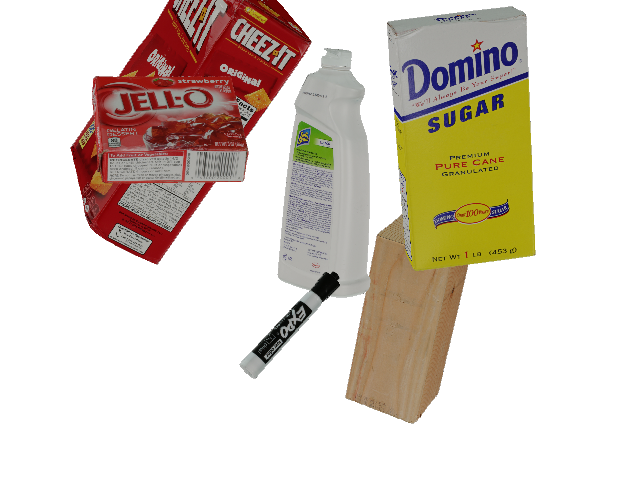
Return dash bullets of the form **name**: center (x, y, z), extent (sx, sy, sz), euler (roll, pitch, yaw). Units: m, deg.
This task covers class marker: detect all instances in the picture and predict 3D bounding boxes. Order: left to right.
- **marker**: center (-0.025, 0.073, 0.952), extent (0.121, 0.020, 0.020), euler (-47, 18, -17)

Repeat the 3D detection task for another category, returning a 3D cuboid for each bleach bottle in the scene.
- **bleach bottle**: center (0.013, -0.073, 1.123), extent (0.103, 0.251, 0.067), euler (15, 16, 35)

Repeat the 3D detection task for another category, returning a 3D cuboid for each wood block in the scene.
- **wood block**: center (0.101, 0.088, 1.211), extent (0.090, 0.206, 0.090), euler (18, 24, 19)

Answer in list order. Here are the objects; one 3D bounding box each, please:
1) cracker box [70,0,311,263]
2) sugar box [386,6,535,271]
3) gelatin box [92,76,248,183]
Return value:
- **cracker box**: center (-0.113, -0.113, 0.853), extent (0.072, 0.214, 0.164), euler (28, 17, -29)
- **sugar box**: center (0.101, -0.071, 0.758), extent (0.093, 0.176, 0.048), euler (-8, 22, -2)
- **gelatin box**: center (-0.094, -0.070, 0.656), extent (0.089, 0.030, 0.073), euler (-1, 45, -15)
